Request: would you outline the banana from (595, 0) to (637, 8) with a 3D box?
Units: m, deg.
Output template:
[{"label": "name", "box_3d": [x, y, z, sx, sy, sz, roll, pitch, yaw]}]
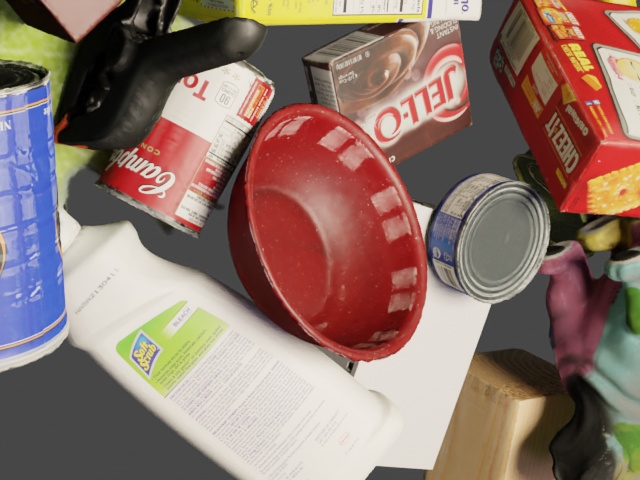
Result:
[{"label": "banana", "box_3d": [0.263, -0.146, 0.853, 0.070, 0.037, 0.197, -35, 130, 10]}]

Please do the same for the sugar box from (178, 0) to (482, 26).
[{"label": "sugar box", "box_3d": [0.003, -0.154, 0.634, 0.175, 0.093, 0.048, -12, 113, -33]}]

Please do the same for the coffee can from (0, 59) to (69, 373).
[{"label": "coffee can", "box_3d": [-0.184, -0.014, 0.541, 0.102, 0.103, 0.140, -12, 113, -33]}]

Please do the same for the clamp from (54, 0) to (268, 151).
[{"label": "clamp", "box_3d": [-0.093, -0.112, 0.570, 0.039, 0.172, 0.120, 19, 54, -39]}]

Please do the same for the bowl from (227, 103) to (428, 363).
[{"label": "bowl", "box_3d": [-0.004, 0.001, 0.651, 0.161, 0.055, 0.162, 25, 55, -42]}]

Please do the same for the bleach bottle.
[{"label": "bleach bottle", "box_3d": [-0.069, 0.065, 0.650, 0.250, 0.068, 0.102, 43, 83, -18]}]

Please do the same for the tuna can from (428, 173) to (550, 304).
[{"label": "tuna can", "box_3d": [0.115, -0.002, 0.728, 0.085, 0.034, 0.086, -13, 113, -33]}]

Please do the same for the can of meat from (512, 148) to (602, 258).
[{"label": "can of meat", "box_3d": [0.210, -0.052, 0.845, 0.083, 0.058, 0.102, -43, 126, -18]}]

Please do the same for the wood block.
[{"label": "wood block", "box_3d": [0.143, 0.202, 0.867, 0.090, 0.090, 0.206, -3, 108, -36]}]

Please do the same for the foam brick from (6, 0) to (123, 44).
[{"label": "foam brick", "box_3d": [-0.137, -0.142, 0.547, 0.051, 0.078, 0.053, -47, 126, -12]}]

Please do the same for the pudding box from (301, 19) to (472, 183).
[{"label": "pudding box", "box_3d": [0.048, -0.101, 0.720, 0.113, 0.039, 0.090, -28, 122, -24]}]

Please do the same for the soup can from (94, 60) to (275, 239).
[{"label": "soup can", "box_3d": [-0.078, -0.061, 0.625, 0.068, 0.069, 0.102, 29, 88, -39]}]

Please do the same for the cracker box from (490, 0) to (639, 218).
[{"label": "cracker box", "box_3d": [0.244, -0.090, 0.754, 0.213, 0.164, 0.072, 3, 136, -20]}]
